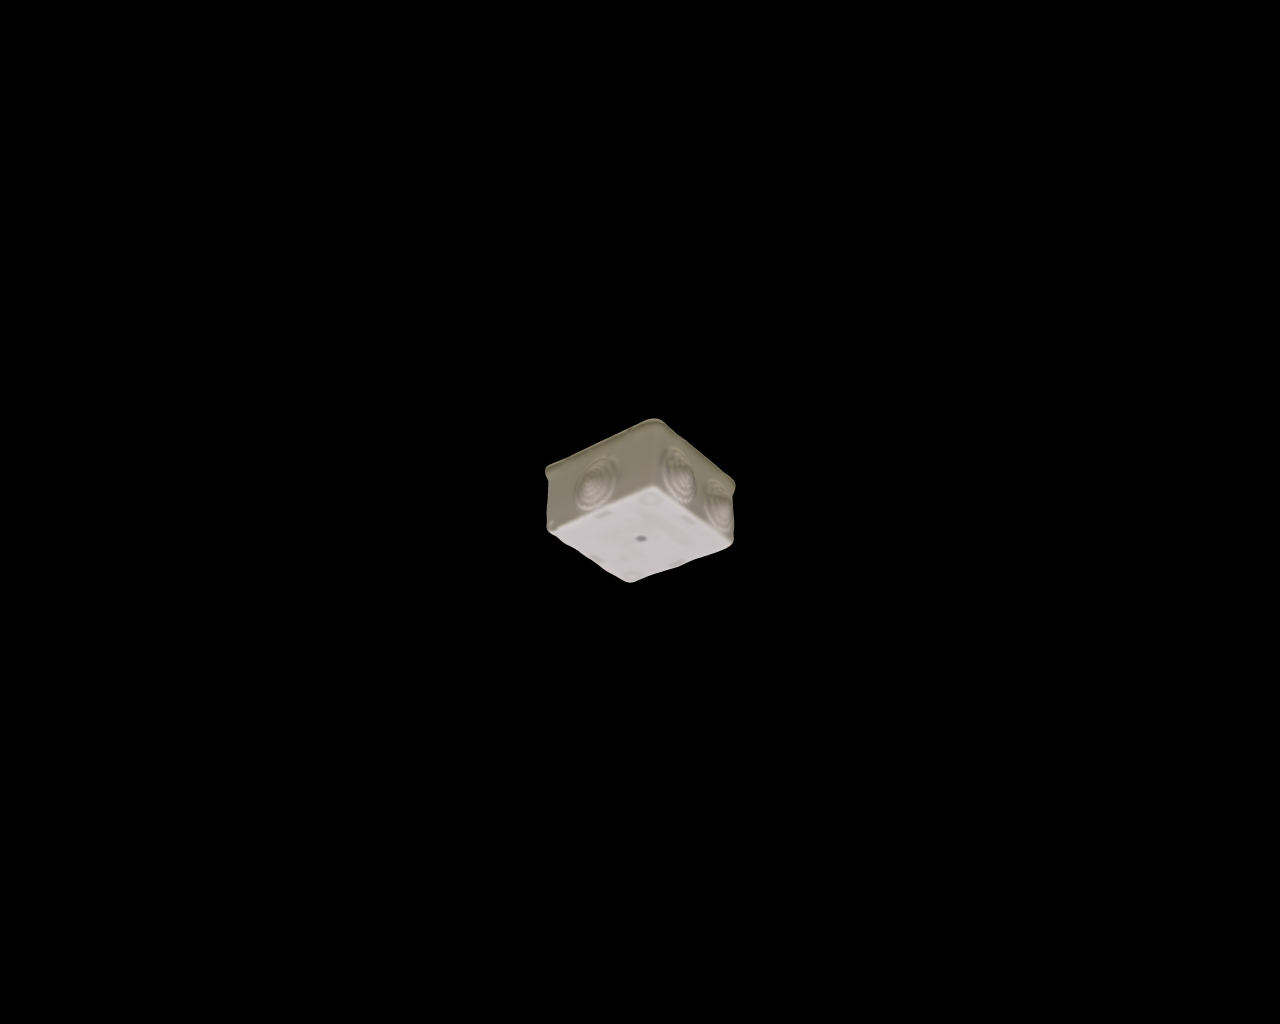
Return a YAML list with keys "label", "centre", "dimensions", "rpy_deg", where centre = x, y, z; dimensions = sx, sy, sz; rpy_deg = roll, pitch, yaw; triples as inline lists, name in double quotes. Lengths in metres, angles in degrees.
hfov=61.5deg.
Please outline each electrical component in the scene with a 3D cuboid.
- label: "electrical component"
  centre: [0.001, -0.003, 0.650]
  dimensions: [0.099, 0.048, 0.099]
  rpy_deg: [-22, -39, 30]
